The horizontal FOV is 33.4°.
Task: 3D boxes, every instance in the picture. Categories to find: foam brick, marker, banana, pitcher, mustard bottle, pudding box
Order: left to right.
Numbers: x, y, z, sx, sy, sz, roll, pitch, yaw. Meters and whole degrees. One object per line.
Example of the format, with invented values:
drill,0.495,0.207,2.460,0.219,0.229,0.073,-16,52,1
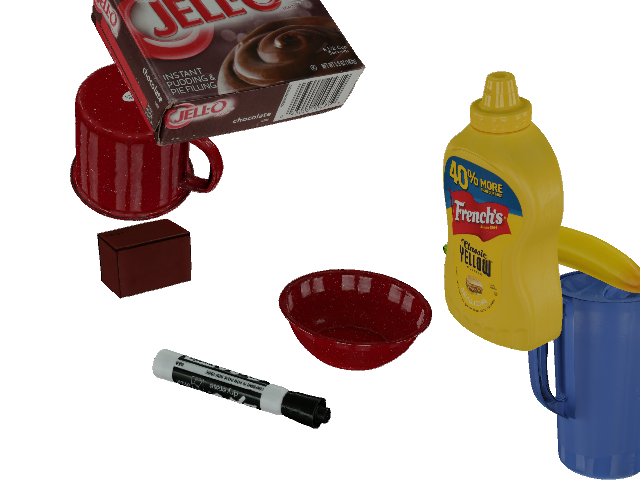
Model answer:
foam brick,-0.171,0.016,1.041,0.078,0.051,0.053,-14,24,-28
pudding box,-0.048,-0.101,0.543,0.113,0.090,0.039,-14,-28,-32
marker,-0.049,0.091,0.657,0.121,0.020,0.020,13,6,24
mustard bottle,0.126,-0.024,0.742,0.058,0.192,0.096,-20,31,-27
banana,0.224,0.012,1.041,0.198,0.037,0.069,10,47,24
pitcher,0.339,0.165,1.307,0.149,0.243,0.144,4,16,22

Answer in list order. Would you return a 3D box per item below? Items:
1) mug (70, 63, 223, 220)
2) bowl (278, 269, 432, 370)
mug,-0.125,-0.070,0.776,0.117,0.093,0.081,23,-39,9
bowl,0.035,0.090,1.130,0.162,0.055,0.162,3,26,-2
